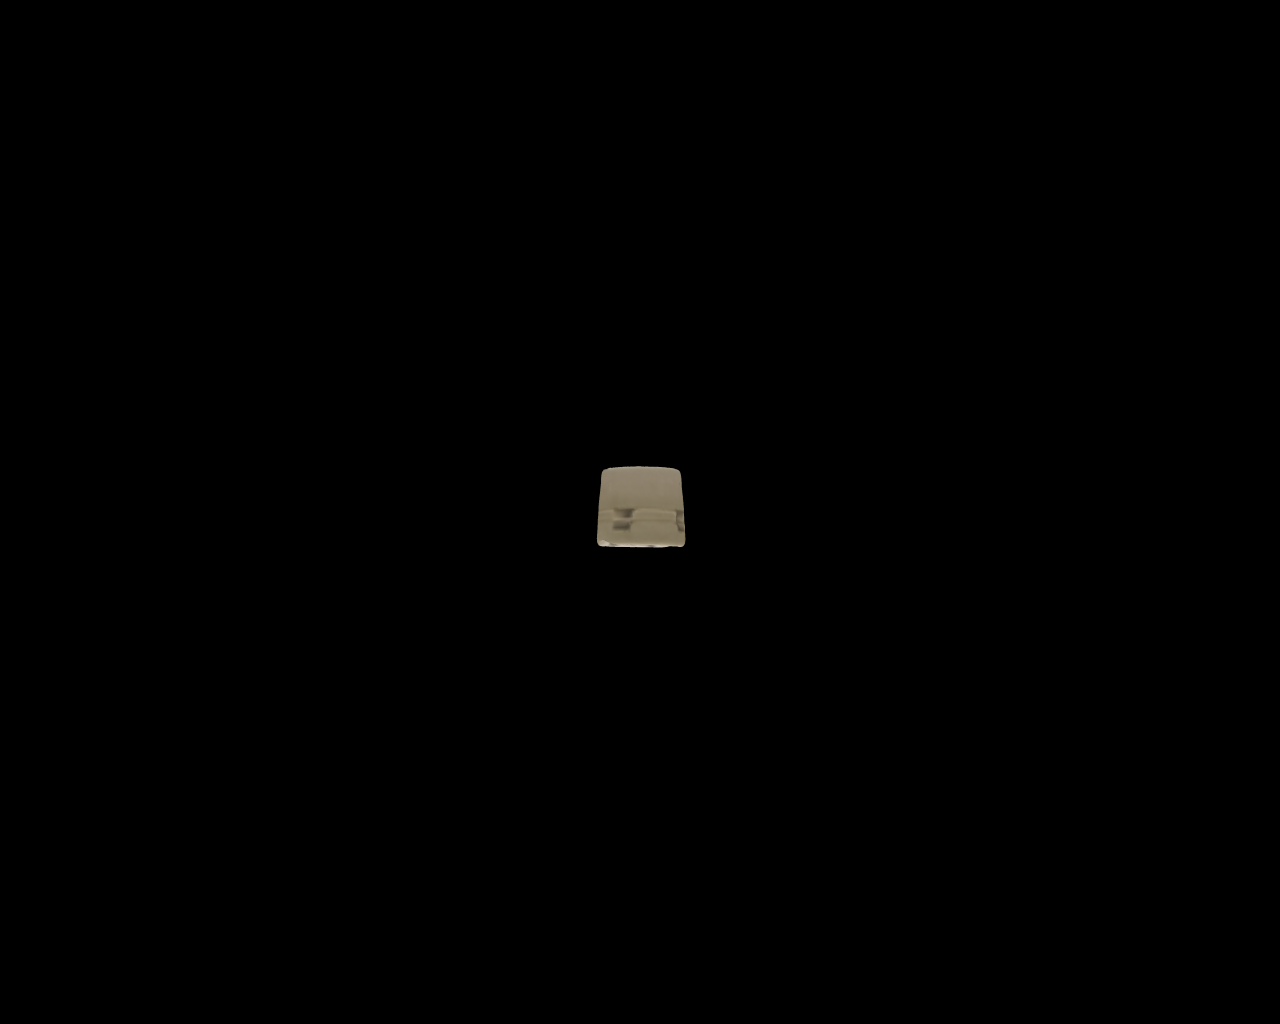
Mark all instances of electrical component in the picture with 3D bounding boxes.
[{"bbox_3d":[0.001,-0.003,0.650,0.055,0.047,0.055,0,-4,0],"label":"electrical component"}]
